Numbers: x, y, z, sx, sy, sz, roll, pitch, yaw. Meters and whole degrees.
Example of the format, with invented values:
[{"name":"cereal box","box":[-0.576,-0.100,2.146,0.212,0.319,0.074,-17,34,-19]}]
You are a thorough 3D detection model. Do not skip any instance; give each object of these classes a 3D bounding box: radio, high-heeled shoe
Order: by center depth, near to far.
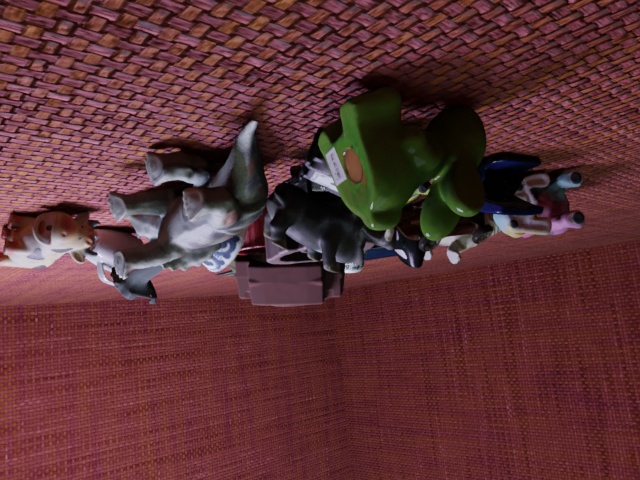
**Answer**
[{"name":"high-heeled shoe","box":[0.149,-0.003,1.033,0.086,0.145,0.248,-4,169,-7]},{"name":"radio","box":[0.119,0.003,1.296,0.131,0.073,0.229,-10,172,18]}]

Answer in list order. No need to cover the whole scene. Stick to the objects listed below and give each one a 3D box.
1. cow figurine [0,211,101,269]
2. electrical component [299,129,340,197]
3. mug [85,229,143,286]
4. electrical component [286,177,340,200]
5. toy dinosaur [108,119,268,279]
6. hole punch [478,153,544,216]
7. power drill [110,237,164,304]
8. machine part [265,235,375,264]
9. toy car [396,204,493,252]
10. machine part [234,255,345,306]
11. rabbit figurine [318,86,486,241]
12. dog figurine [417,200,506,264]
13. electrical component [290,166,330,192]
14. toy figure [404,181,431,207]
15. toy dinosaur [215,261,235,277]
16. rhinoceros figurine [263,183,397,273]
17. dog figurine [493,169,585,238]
[{"name":"cow figurine","box":[-0.442,0.002,0.875,0.127,0.085,0.195,9,162,-38]},{"name":"electrical component","box":[0.038,-0.080,0.643,0.119,0.047,0.075,20,167,-3]},{"name":"mug","box":[-0.404,0.029,1.027,0.081,0.109,0.107,-4,160,25]},{"name":"electrical component","box":[-0.001,-0.064,0.829,0.115,0.058,0.134,2,169,-30]},{"name":"toy dinosaur","box":[-0.145,-0.046,0.697,0.405,0.131,0.192,-19,177,40]},{"name":"hole punch","box":[0.277,-0.077,0.848,0.142,0.092,0.116,-4,175,-33]},{"name":"power drill","box":[-0.268,0.033,1.004,0.207,0.086,0.232,-33,157,14]},{"name":"machine part","box":[-0.002,-0.003,0.860,0.179,0.056,0.179,-7,171,-1]},{"name":"toy car","box":[0.191,-0.032,0.833,0.202,0.089,0.053,-4,137,-41]},{"name":"machine part","box":[-0.052,0.055,1.039,0.202,0.087,0.201,0,-163,5]},{"name":"rabbit figurine","box":[0.109,-0.086,0.552,0.170,0.159,0.121,-19,166,-21]},{"name":"dog figurine","box":[0.286,-0.037,1.115,0.190,0.121,0.173,-20,-145,-38]},{"name":"electrical component","box":[0.008,-0.084,0.705,0.094,0.021,0.063,1,-149,-4]},{"name":"toy figure","box":[0.108,-0.084,0.703,0.089,0.082,0.180,-5,169,-6]},{"name":"toy dinosaur","box":[-0.169,0.056,1.355,0.199,0.105,0.471,-6,167,21]},{"name":"rhinoceros figurine","box":[0.014,-0.019,0.733,0.190,0.112,0.073,18,-177,-19]},{"name":"dog figurine","box":[0.393,-0.054,1.011,0.192,0.108,0.219,-7,174,0]}]
